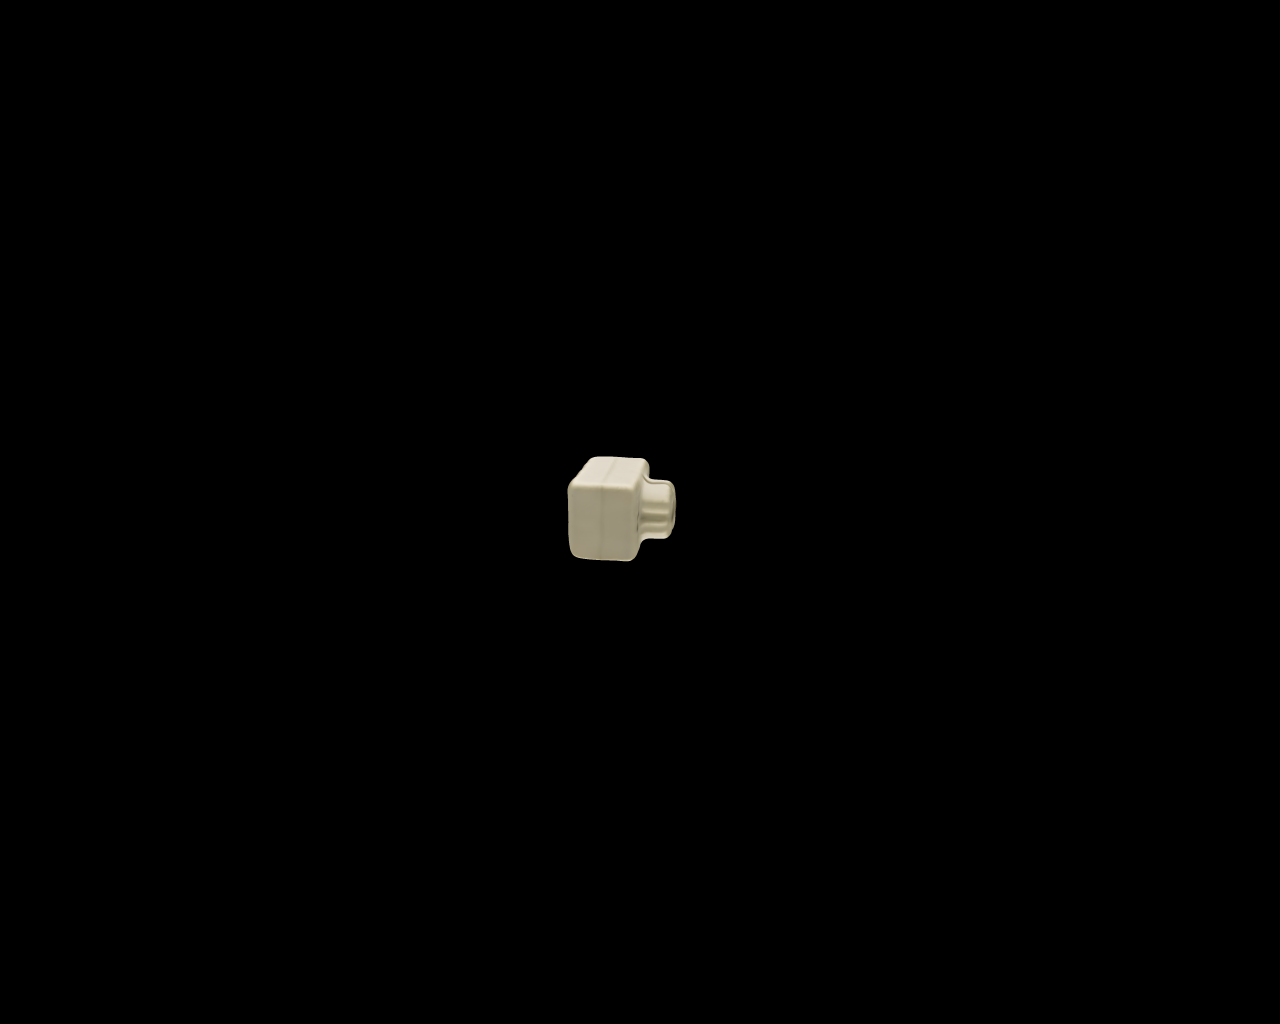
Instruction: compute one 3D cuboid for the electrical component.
[{"bbox_3d":[0.001,-0.003,0.650,0.077,0.047,0.066,2,18,7],"label":"electrical component"}]
